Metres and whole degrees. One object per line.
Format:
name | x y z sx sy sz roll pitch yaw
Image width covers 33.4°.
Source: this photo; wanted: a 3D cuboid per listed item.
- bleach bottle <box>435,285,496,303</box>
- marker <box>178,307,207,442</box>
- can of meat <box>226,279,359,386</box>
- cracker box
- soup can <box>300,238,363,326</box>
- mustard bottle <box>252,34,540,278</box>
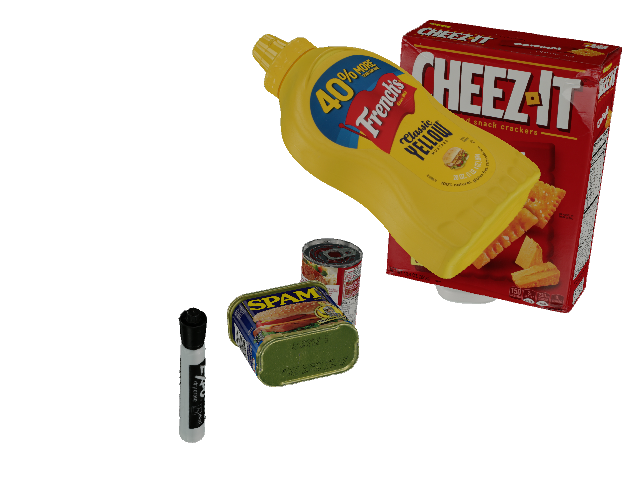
bleach bottle | 0.159 -0.066 1.079 0.068 0.251 0.102 2 31 -1
marker | -0.090 0.095 0.748 0.020 0.121 0.020 4 38 -3
can of meat | -0.024 0.085 0.973 0.102 0.057 0.084 -11 28 -18
cracker box | 0.144 -0.060 0.877 0.164 0.214 0.072 13 28 23
soup can | 0.010 0.058 1.207 0.068 0.102 0.068 4 25 -2
mustard bottle | 0.034 -0.066 0.656 0.096 0.192 0.058 -42 -18 -31
